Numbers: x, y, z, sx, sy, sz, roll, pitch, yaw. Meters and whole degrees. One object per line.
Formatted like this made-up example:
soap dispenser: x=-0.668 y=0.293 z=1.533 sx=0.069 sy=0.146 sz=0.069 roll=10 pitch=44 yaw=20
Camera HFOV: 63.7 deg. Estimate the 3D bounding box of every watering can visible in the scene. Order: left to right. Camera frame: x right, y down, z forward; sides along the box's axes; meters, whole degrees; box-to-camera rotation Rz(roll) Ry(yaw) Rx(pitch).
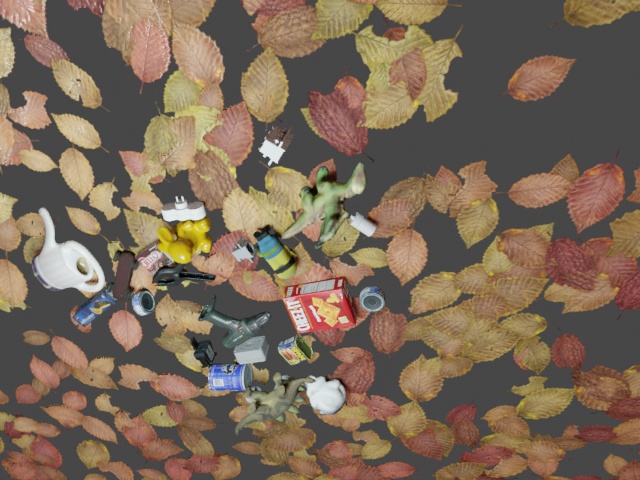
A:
watering can: x=-0.880 y=0.053 z=1.740 sx=0.223 sy=0.106 sz=0.342 roll=-20 pitch=117 yaw=21

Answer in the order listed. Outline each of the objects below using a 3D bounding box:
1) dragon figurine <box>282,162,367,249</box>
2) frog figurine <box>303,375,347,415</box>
dragon figurine: x=0.004 y=-0.073 z=1.456 sx=0.121 sy=0.248 sz=0.403 roll=31 pitch=119 yaw=-17
frog figurine: x=0.018 y=0.567 z=1.925 sx=0.138 sy=0.123 sz=0.158 roll=-35 pitch=105 yaw=-10
